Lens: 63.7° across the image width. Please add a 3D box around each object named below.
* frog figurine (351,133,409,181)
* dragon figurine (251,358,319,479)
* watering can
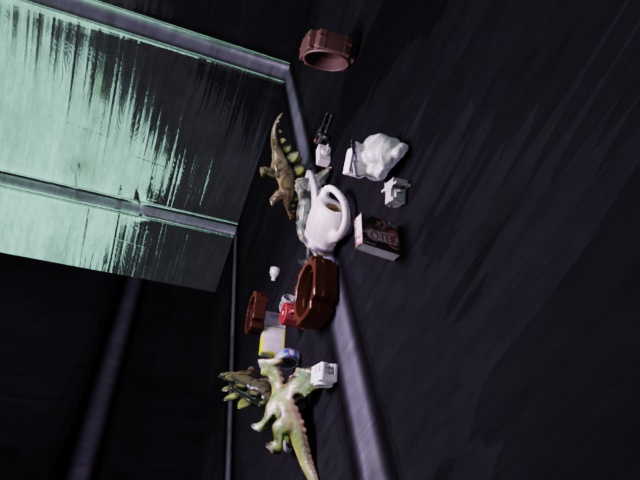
[{"bbox_3d":[0.173,-0.229,1.387,0.158,0.120,0.140,-12,50,32],"label":"frog figurine"},{"bbox_3d":[-0.072,0.491,1.519,0.415,0.121,0.242,31,93,44],"label":"dragon figurine"},{"bbox_3d":[0.005,-0.086,1.718,0.354,0.104,0.221,51,126,54],"label":"watering can"}]
